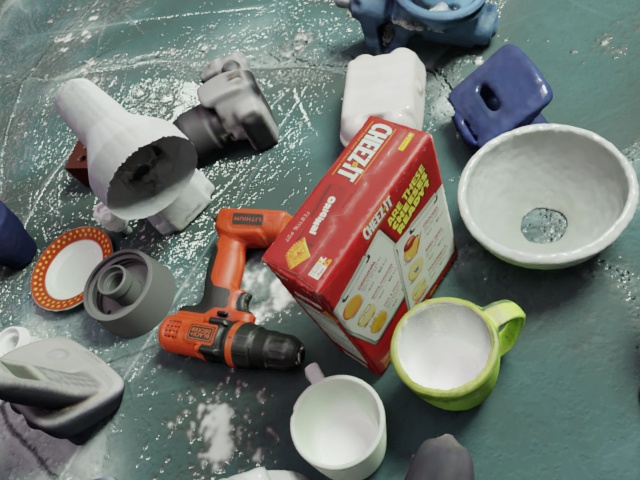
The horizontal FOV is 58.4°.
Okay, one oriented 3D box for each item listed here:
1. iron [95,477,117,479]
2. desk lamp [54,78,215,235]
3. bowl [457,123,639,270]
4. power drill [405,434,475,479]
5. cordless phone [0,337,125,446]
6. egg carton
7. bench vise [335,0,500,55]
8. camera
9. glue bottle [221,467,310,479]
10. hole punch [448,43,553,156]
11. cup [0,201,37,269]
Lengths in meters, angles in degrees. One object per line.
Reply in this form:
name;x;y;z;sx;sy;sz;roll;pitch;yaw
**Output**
iron;-0.331;0.322;0.551;0.118;0.142;0.258;36;78;33
desk lamp;-0.226;-0.095;0.714;0.118;0.214;0.202;-44;56;-8
bowl;0.229;-0.034;0.591;0.167;0.075;0.167;-9;58;16
power drill;0.073;0.266;0.390;0.075;0.209;0.230;7;64;24
cordless phone;-0.320;0.144;0.625;0.147;0.185;0.094;22;70;30
egg carton;0.082;-0.177;0.735;0.107;0.070;0.150;-4;60;18
bench vise;0.111;-0.323;0.718;0.207;0.220;0.121;-10;58;15
camera;-0.145;-0.185;0.806;0.137;0.101;0.143;-26;55;5
glue bottle;-0.059;0.223;0.487;0.078;0.173;0.037;-35;55;-2
hole punch;0.205;-0.153;0.661;0.101;0.091;0.108;-24;55;6
cup;-0.468;0.001;0.821;0.117;0.095;0.092;3;62;22
